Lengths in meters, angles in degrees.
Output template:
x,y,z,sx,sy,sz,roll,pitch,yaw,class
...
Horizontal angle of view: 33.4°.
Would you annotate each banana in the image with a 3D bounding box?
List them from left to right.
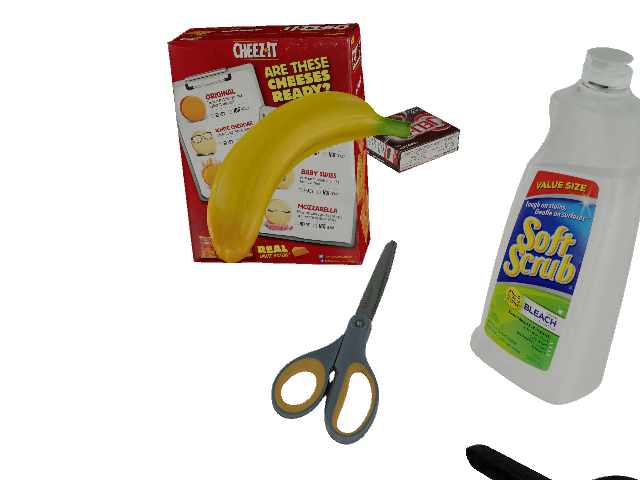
x,y,z,sx,sy,sz,roll,pitch,yaw,class
-0.019,-0.052,0.673,0.070,0.037,0.197,25,42,26,banana

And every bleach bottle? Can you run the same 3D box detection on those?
x,y,z,sx,sy,sz,roll,pitch,yaw,class
0.170,-0.013,0.740,0.067,0.251,0.103,-19,37,-33,bleach bottle

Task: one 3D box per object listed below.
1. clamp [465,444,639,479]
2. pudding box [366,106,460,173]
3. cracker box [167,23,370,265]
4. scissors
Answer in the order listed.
x,y,z,sx,sy,sz,roll,pitch,yaw,class
0.200,0.236,0.860,0.210,0.036,0.164,1,35,24,clamp
0.122,-0.140,1.472,0.113,0.039,0.090,-24,40,-29,pudding box
-0.042,-0.087,0.979,0.164,0.214,0.072,1,23,11,cracker box
0.013,0.078,0.894,0.096,0.201,0.016,1,-39,6,scissors
